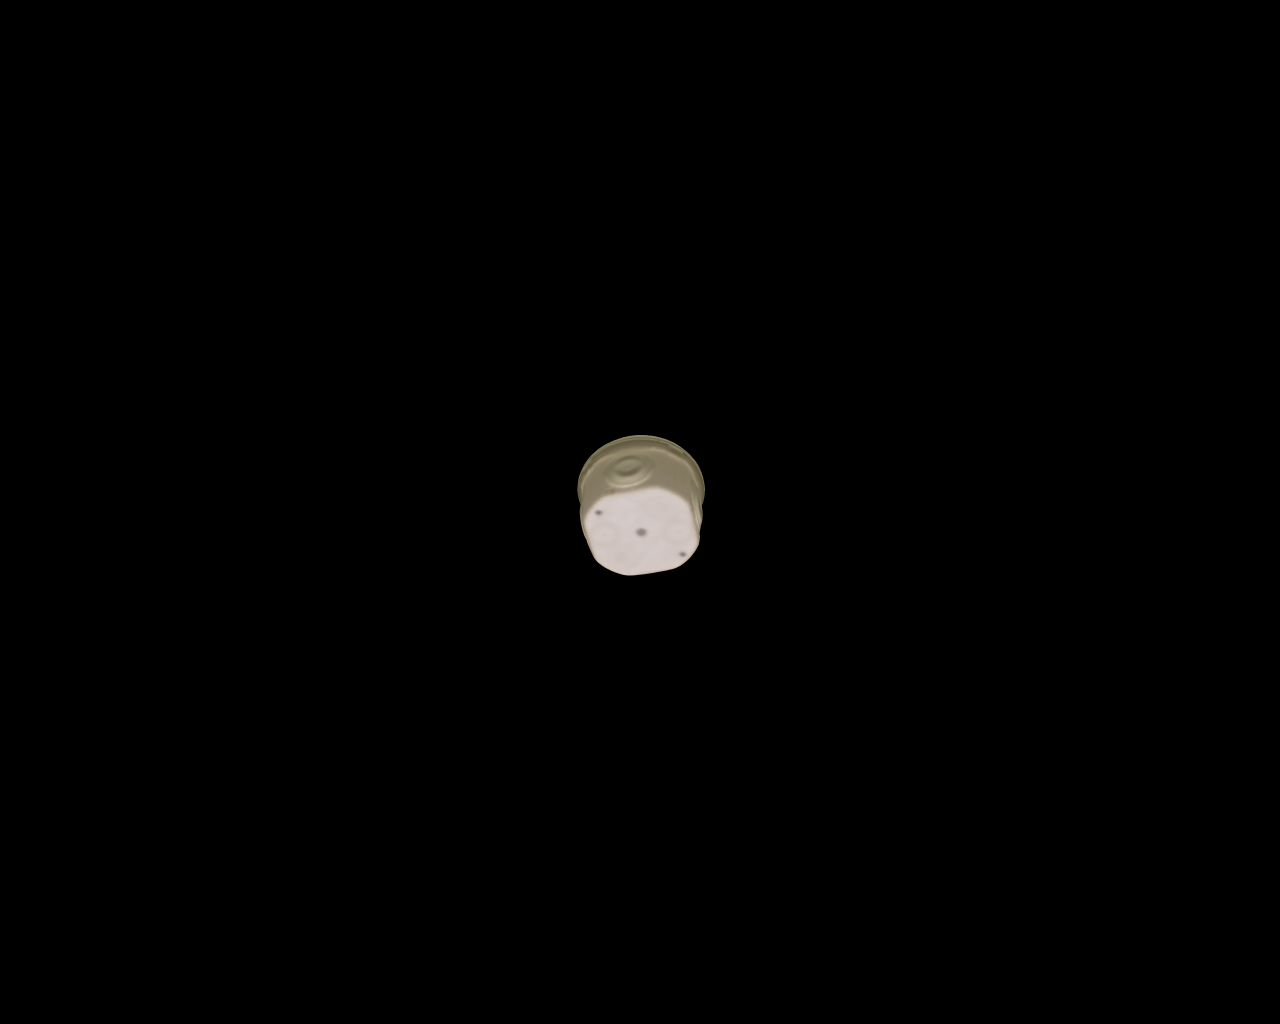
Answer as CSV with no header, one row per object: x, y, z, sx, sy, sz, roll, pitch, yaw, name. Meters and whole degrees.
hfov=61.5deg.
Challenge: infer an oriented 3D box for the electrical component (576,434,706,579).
0.001,-0.003,0.650,0.080,0.080,0.051,0,37,0,electrical component
